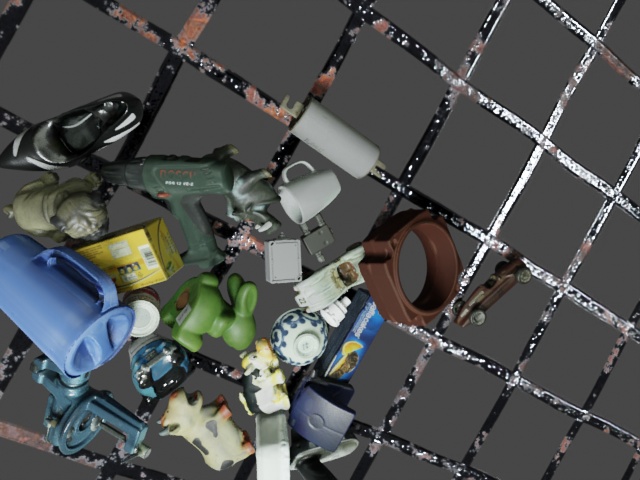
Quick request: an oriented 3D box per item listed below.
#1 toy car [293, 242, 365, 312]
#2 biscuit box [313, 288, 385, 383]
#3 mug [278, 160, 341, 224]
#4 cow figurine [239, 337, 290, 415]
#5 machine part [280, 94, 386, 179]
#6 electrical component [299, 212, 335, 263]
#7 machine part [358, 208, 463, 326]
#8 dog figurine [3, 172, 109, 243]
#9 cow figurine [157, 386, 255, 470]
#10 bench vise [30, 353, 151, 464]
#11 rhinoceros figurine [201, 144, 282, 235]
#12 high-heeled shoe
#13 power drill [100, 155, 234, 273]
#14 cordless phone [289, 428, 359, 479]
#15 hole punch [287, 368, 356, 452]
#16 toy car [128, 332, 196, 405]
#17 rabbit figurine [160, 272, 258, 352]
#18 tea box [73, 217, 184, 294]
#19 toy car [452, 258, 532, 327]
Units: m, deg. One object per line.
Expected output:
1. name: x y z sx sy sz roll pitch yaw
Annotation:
1. toy car: 0.039 0.071 1.078 0.202 0.056 0.073 -32 107 -10
2. biscuit box: 0.067 0.200 1.106 0.059 0.063 0.202 30 90 -21
3. mug: -0.021 -0.101 1.023 0.107 0.081 0.109 -31 101 -23
4. cow figurine: -0.119 0.266 1.046 0.098 0.068 0.167 -16 117 -6
5. machine part: 0.028 -0.191 1.018 0.243 0.079 0.079 32 89 -21
6. electrical component: -0.002 -0.003 1.070 0.063 0.021 0.094 -30 106 -11
7. machine part: 0.187 0.053 1.070 0.201 0.087 0.200 -35 109 -32
8. dog figurine: -0.420 -0.045 0.844 0.172 0.191 0.121 -20 105 -12
9. cow figurine: -0.225 0.362 1.035 0.127 0.086 0.194 -35 109 -15
10. bench vise: -0.386 0.286 0.926 0.241 0.129 0.223 26 100 14
11. rhinoceros figurine: -0.139 -0.090 0.985 0.190 0.073 0.112 44 84 -19
12. high-heeled shoe: -0.399 -0.165 0.853 0.249 0.145 0.086 -29 106 -13
13. power drill: -0.255 -0.049 0.943 0.232 0.086 0.207 -6 103 9
14. cordless phone: 0.022 0.436 1.065 0.146 0.184 0.088 -6 96 -21
15. hole punch: 0.004 0.337 1.050 0.116 0.092 0.142 18 115 -13
16. toy car: -0.299 0.219 0.967 0.109 0.161 0.103 -38 68 -20
17. rabbit figurine: -0.186 0.136 1.007 0.170 0.121 0.159 37 80 -38
18. tea box: -0.331 0.034 0.910 0.170 0.068 0.098 -14 106 19
19. toy car: 0.369 0.112 1.172 0.202 0.089 0.053 -39 109 -6
